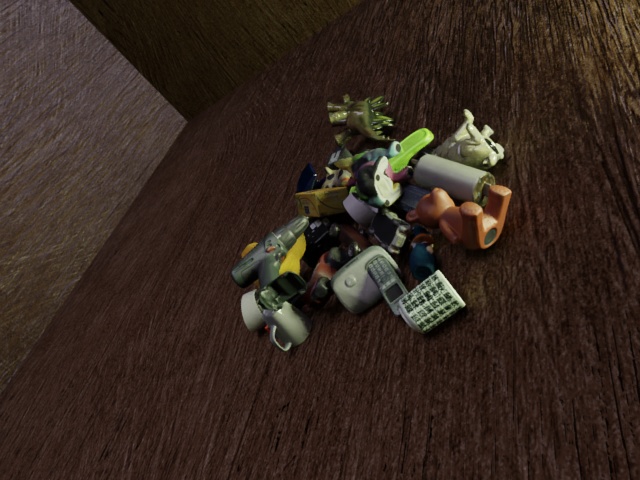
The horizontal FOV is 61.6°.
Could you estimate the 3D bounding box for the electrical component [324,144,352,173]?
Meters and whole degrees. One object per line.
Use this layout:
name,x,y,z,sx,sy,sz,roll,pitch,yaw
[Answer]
electrical component,0.063,-0.259,1.720,0.075,0.047,0.119,-20,35,36

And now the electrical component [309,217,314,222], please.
electrical component,-0.031,-0.039,1.546,0.078,0.045,0.102,-49,29,-7

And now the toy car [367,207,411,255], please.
toy car,0.160,-0.023,1.234,0.073,0.056,0.202,-64,15,12

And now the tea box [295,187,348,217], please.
tea box,0.005,-0.104,1.475,0.098,0.068,0.170,-12,9,-21

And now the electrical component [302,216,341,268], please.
electrical component,-0.003,-0.004,1.451,0.134,0.058,0.115,-40,30,7

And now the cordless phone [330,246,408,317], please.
cordless phone,0.115,0.114,1.122,0.146,0.088,0.184,-38,39,9

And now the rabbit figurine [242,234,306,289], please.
rabbit figurine,-0.106,0.047,1.378,0.173,0.121,0.162,-41,33,16

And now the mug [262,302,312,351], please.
mug,-0.087,0.194,1.238,0.081,0.107,0.109,-13,39,46

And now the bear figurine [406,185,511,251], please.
bear figurine,0.270,-0.063,1.080,0.120,0.131,0.196,-27,42,-22

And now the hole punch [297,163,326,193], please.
hole punch,-0.030,-0.167,1.677,0.116,0.092,0.142,-42,31,11

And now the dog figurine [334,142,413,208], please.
dog figurine,0.112,-0.156,1.324,0.219,0.108,0.191,-1,46,53

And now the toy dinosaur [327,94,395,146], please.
toy dinosaur,0.129,-0.382,1.697,0.199,0.104,0.472,-18,34,6

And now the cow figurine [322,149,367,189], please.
cow figurine,0.085,-0.192,1.565,0.195,0.085,0.127,-36,35,18

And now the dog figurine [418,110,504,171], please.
dog figurine,0.318,-0.181,1.257,0.190,0.121,0.172,-44,22,31

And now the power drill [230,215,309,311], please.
power drill,-0.098,0.053,1.241,0.232,0.085,0.207,-36,40,4

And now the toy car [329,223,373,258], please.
toy car,0.087,0.010,1.281,0.053,0.089,0.202,-71,24,16

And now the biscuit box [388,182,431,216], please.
biscuit box,0.212,-0.095,1.294,0.063,0.059,0.203,-44,28,-4

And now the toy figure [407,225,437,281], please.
toy figure,0.214,0.024,1.134,0.064,0.057,0.154,-22,29,24

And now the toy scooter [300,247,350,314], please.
toy scooter,0.006,0.104,1.272,0.135,0.075,0.184,-59,-1,39

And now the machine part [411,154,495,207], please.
machine part,0.292,-0.132,1.181,0.079,0.079,0.244,-50,45,-11
